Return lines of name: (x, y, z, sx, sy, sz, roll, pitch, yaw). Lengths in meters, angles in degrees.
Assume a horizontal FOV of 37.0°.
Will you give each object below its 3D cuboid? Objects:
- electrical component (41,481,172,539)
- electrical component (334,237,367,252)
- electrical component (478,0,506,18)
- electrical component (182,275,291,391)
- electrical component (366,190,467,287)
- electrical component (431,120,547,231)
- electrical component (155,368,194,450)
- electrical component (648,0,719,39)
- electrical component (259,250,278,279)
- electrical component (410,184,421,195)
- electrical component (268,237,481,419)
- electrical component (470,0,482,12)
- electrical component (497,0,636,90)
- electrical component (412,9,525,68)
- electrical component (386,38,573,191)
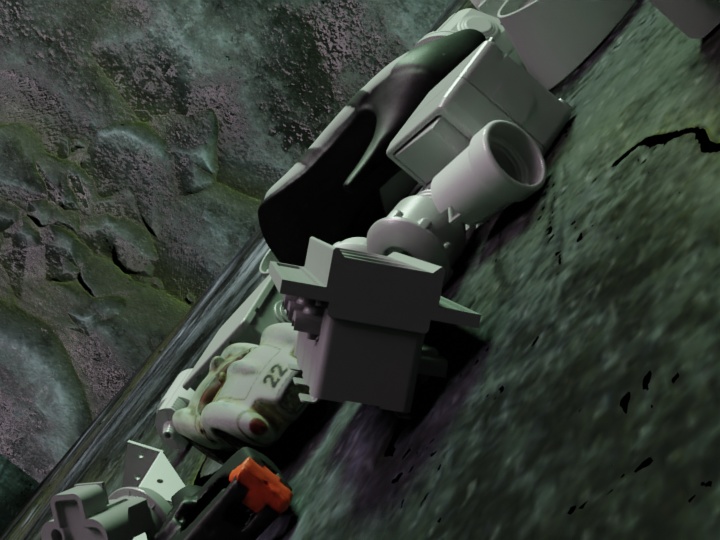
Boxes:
electrical component: (-0.141, 0.158, 0.621, 0.058, 0.078, 0.057, -12, 1, 32)
electrical component: (0.000, 0.000, 0.671, 0.048, 0.048, 0.062, -47, 2, 20)
electrical component: (0.114, -0.175, 0.773, 0.043, 0.062, 0.043, -49, 8, 9)
electrical component: (-0.083, 0.058, 0.839, 0.099, 0.048, 0.099, -46, 9, 31)
electrical component: (0.036, -0.021, 0.562, 0.062, 0.048, 0.048, -50, 6, -39)
electrical component: (0.062, -0.045, 0.532, 0.046, 0.040, 0.040, -39, 14, 44)
electrical component: (-0.159, 0.127, 0.967, 0.043, 0.043, 0.081, -47, 9, 25)
electrical component: (0.164, -0.193, 0.416, 0.186, 0.105, 0.060, -45, 10, 35)
electrical component: (-0.038, -0.009, 0.936, 0.099, 0.064, 0.099, -36, 19, 14)
electrical component: (0.018, -0.065, 0.832, 0.138, 0.052, 0.073, -42, 11, 45)
electrical component: (-0.001, 0.022, 0.473, 0.121, 0.079, 0.063, -151, 72, -82)
electrical component: (0.129, -0.228, 0.826, 0.064, 0.099, 0.099, -51, 5, 46)
electrical component: (0.138, -0.167, 0.685, 0.099, 0.064, 0.099, -35, 16, 12)
electrical component: (0.077, -0.139, 0.757, 0.051, 0.080, 0.080, -50, 6, -36)
electrical component: (0.059, -0.071, 0.598, 0.061, 0.062, 0.096, -54, 8, -22)
